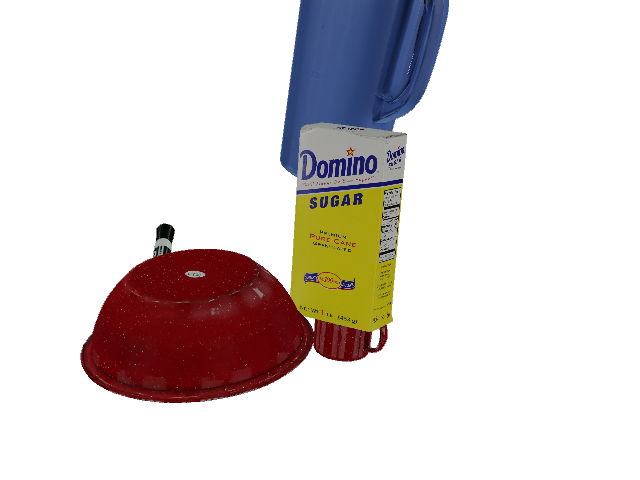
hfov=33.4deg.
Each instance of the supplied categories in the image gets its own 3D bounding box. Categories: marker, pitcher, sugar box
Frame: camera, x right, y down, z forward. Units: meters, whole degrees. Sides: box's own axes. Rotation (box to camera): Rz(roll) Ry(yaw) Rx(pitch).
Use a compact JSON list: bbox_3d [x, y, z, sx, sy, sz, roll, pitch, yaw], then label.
[{"bbox_3d":[-0.159,0.023,1.060,0.020,0.020,0.121,0,37,-2],"label":"marker"},{"bbox_3d":[0.038,-0.177,1.085,0.145,0.243,0.149,11,18,-1],"label":"pitcher"},{"bbox_3d":[0.023,-0.014,0.963,0.093,0.176,0.048,10,16,32],"label":"sugar box"}]

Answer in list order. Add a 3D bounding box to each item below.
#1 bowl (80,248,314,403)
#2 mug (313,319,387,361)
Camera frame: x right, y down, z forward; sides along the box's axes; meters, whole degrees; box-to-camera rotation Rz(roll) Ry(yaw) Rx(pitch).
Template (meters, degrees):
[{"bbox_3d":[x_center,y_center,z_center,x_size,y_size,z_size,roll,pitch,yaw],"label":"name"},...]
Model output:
[{"bbox_3d":[-0.085,0.048,0.732,0.162,0.055,0.162,-2,22,1],"label":"bowl"},{"bbox_3d":[0.043,0.121,1.501,0.117,0.081,0.093,17,23,29],"label":"mug"}]
